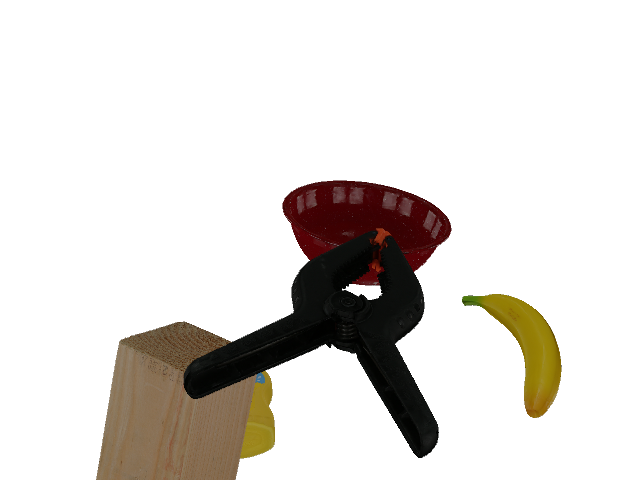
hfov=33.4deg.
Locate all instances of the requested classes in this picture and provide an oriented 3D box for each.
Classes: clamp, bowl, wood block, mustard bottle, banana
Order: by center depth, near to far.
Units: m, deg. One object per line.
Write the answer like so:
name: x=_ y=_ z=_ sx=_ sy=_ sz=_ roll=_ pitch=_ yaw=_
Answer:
clamp: x=0.026 y=0.061 z=0.728 sx=0.165 sy=0.036 sz=0.209 roll=18 pitch=37 yaw=17
wood block: x=-0.130 y=0.187 z=0.924 sx=0.090 sy=0.206 sz=0.090 roll=20 pitch=18 yaw=27
bowl: x=0.041 y=-0.002 z=1.020 sx=0.162 sy=0.055 sz=0.162 roll=6 pitch=25 yaw=-3
banana: x=0.217 y=0.112 z=1.135 sx=0.069 sy=0.037 sz=0.198 roll=-26 pitch=35 yaw=2
mustard bottle: x=-0.109 y=0.199 z=1.359 sx=0.096 sy=0.058 sz=0.191 roll=-4 pitch=26 yaw=-3
